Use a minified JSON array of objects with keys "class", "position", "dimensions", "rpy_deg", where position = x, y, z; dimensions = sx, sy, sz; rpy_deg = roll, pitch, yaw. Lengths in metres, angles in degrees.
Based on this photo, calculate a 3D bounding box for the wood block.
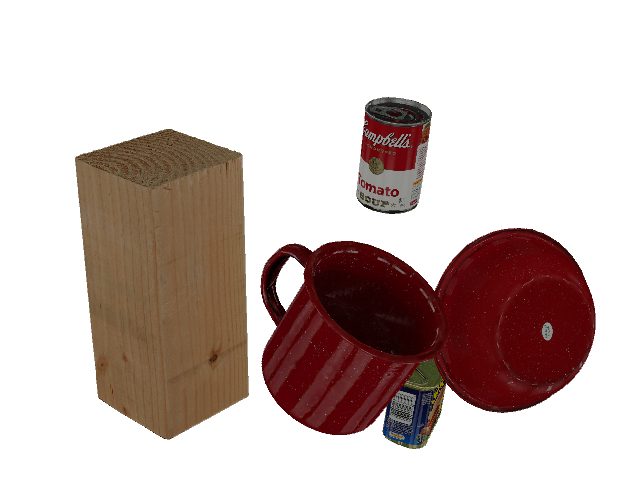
[{"class":"wood block","position":[-0.117,0.032,0.812],"dimensions":[0.090,0.206,0.090],"rpy_deg":[22,32,38]}]

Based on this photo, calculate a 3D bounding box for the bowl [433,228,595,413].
[{"class":"bowl","position":[0.175,0.072,0.899],"dimensions":[0.161,0.162,0.055],"rpy_deg":[0,5,-21]}]

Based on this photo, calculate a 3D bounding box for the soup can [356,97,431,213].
[{"class":"soup can","position":[0.074,-0.087,1.096],"dimensions":[0.068,0.102,0.068],"rpy_deg":[4,30,-3]}]

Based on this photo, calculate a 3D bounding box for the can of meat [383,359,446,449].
[{"class":"can of meat","position":[0.109,0.174,1.206],"dimensions":[0.057,0.084,0.102],"rpy_deg":[15,25,16]}]

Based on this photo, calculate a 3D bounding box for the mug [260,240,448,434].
[{"class":"mug","position":[0.008,0.053,0.636],"dimensions":[0.117,0.082,0.093],"rpy_deg":[43,37,15]}]
